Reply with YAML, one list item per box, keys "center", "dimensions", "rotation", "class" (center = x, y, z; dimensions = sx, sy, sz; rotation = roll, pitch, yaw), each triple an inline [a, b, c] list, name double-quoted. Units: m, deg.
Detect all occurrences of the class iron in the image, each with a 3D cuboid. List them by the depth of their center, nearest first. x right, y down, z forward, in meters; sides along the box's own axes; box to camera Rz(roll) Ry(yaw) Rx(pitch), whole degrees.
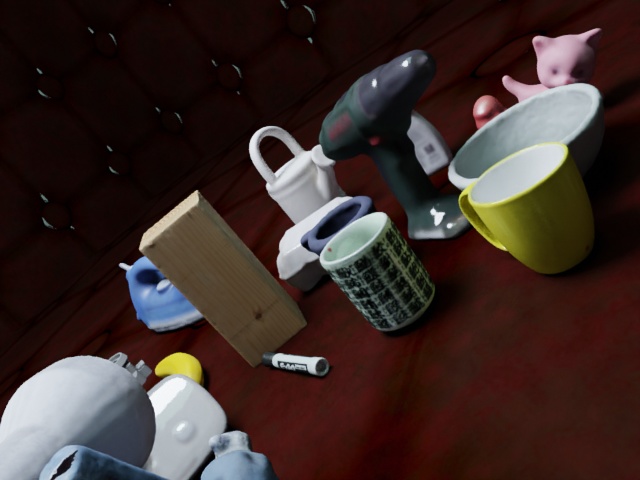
- center: [-0.269, 0.076, 1.038]
  dimensions: [0.257, 0.142, 0.119]
  rotation: [-17, 28, 47]
  class: "iron"

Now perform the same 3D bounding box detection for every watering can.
- center: [-0.034, -0.105, 0.936]
  dimensions: [0.172, 0.194, 0.101]
  rotation: [-27, 22, 31]
  class: "watering can"

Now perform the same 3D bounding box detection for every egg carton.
- center: [0.007, 0.003, 0.807]
  dimensions: [0.150, 0.069, 0.107]
  rotation: [-34, 19, 14]
  class: "egg carton"

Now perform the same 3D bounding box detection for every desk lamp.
- center: [-0.167, 0.211, 0.428]
  dimensions: [0.118, 0.214, 0.203]
  rotation: [-37, 19, 5]
  class: "desk lamp"

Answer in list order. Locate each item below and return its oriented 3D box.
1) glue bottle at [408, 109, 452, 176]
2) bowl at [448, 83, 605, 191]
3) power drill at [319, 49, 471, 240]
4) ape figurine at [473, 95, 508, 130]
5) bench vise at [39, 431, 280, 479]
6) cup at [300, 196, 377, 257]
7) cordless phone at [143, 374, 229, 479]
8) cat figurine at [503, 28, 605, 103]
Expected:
- center: [0.118, -0.169, 0.835]
  dimensions: [0.078, 0.173, 0.037]
  rotation: [-28, 22, 29]
  class: "glue bottle"
- center: [0.224, -0.084, 0.599]
  dimensions: [0.167, 0.075, 0.167]
  rotation: [-34, 19, 14]
  class: "bowl"
- center: [0.098, -0.100, 0.660]
  dimensions: [0.076, 0.209, 0.229]
  rotation: [-47, 21, -23]
  class: "power drill"
- center: [0.216, -0.134, 0.699]
  dimensions: [0.077, 0.092, 0.076]
  rotation: [-13, 32, 52]
  class: "ape figurine"
- center: [-0.080, 0.180, 0.329]
  dimensions: [0.121, 0.220, 0.207]
  rotation: [-42, 19, -9]
  class: "bench vise"
- center: [0.037, 0.013, 0.688]
  dimensions: [0.117, 0.095, 0.092]
  rotation: [-21, 26, 42]
  class: "cup"
- center: [-0.200, 0.185, 0.592]
  dimensions: [0.148, 0.185, 0.094]
  rotation: [-48, 21, -25]
  class: "cordless phone"
- center: [0.278, -0.193, 0.682]
  dimensions: [0.127, 0.118, 0.067]
  rotation: [-10, 34, 55]
  class: "cat figurine"
